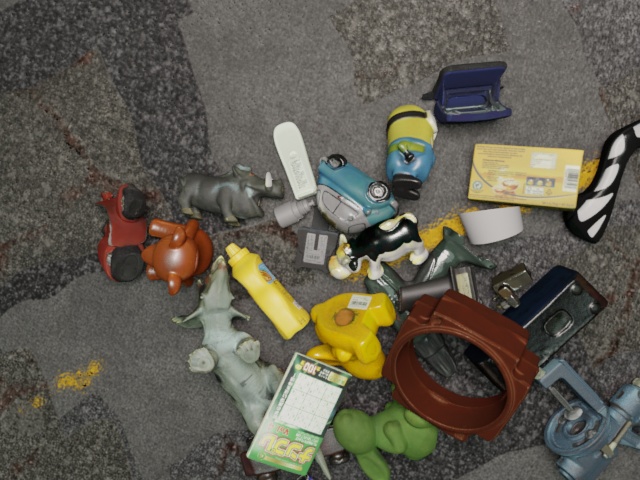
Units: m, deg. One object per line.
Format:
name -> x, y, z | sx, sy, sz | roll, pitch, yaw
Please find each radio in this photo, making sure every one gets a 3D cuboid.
radio -> 0.355, 0.146, 0.896 | 0.073, 0.131, 0.229 | 45, 94, 3

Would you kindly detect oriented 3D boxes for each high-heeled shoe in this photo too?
high-heeled shoe -> 0.517, -0.108, 0.902 | 0.249, 0.086, 0.145 | -32, 88, 12

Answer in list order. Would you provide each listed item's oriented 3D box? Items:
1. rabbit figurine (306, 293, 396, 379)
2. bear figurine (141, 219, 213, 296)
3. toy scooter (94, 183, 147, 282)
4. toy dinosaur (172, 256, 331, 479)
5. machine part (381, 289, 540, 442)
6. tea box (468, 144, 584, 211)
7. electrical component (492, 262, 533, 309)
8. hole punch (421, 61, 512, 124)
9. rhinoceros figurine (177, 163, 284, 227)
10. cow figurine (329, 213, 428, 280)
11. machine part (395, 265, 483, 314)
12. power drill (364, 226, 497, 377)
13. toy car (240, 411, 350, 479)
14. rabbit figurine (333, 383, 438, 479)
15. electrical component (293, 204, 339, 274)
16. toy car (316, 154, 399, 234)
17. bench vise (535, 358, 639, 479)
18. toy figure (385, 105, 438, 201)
rabbit figurine -> 0.055, 0.182, 0.919 | 0.163, 0.122, 0.173 | -6, 134, 25
bear figurine -> -0.254, 0.027, 0.903 | 0.132, 0.196, 0.120 | 4, 95, 5
toy scooter -> -0.363, -0.022, 0.962 | 0.135, 0.075, 0.183 | 30, 115, 40
toy dinosaur -> -0.123, 0.231, 0.927 | 0.131, 0.192, 0.404 | -31, 103, -8
machine part -> 0.209, 0.194, 0.821 | 0.202, 0.087, 0.200 | 30, 126, 18
tea box -> 0.341, -0.104, 0.898 | 0.170, 0.068, 0.098 | 10, 93, 23
electrical component -> 0.326, 0.078, 0.916 | 0.078, 0.102, 0.045 | -30, 93, 14
hole punch -> 0.251, -0.230, 0.898 | 0.142, 0.115, 0.092 | -8, 84, 2
rhinoceros figurine -> -0.159, -0.081, 0.959 | 0.190, 0.073, 0.112 | 3, 81, 6
cow figurine -> 0.086, 0.013, 0.884 | 0.167, 0.098, 0.068 | -19, 52, 8
machine part -> 0.191, 0.087, 0.882 | 0.139, 0.039, 0.084 | -14, 99, 7
power drill -> 0.208, 0.095, 0.937 | 0.232, 0.086, 0.207 | 43, 102, 4
toy car -> -0.041, 0.374, 0.970 | 0.202, 0.053, 0.089 | -17, 89, 0
rabbit figurine -> 0.102, 0.327, 0.930 | 0.170, 0.121, 0.158 | 0, 114, -11
electrical component -> -0.002, -0.003, 0.959 | 0.075, 0.048, 0.119 | 12, 94, 3
toy car -> 0.049, -0.066, 0.917 | 0.162, 0.109, 0.103 | 35, 80, 7
bench vise -> 0.451, 0.279, 0.900 | 0.223, 0.129, 0.240 | -44, 95, 5
toy figure -> 0.148, -0.152, 0.893 | 0.089, 0.082, 0.180 | 25, 56, -11
